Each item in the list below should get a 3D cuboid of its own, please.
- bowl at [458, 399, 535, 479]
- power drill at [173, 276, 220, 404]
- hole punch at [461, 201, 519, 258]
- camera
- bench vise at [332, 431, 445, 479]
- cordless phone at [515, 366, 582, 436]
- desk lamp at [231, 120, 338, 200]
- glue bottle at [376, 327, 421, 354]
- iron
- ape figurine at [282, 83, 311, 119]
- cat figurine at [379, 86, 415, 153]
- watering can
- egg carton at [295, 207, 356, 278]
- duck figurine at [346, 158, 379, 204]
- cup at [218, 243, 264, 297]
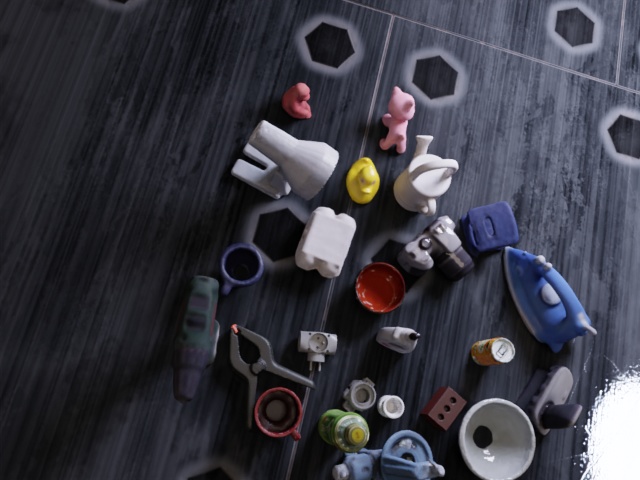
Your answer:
[{"bbox_3d":[0.359,0.418,1.206,0.167,0.074,0.167,2,76,-9],"label":"bowl"},{"bbox_3d":[-0.234,0.190,1.087,0.075,0.208,0.230,7,75,-8],"label":"power drill"},{"bbox_3d":[0.387,-0.025,1.310,0.101,0.091,0.108,-10,78,-12],"label":"hole punch"},{"bbox_3d":[0.269,0.033,1.270,0.143,0.100,0.137,-40,86,-16],"label":"camera"},{"bbox_3d":[0.138,0.443,1.085,0.208,0.219,0.121,-22,81,-14],"label":"bench vise"},{"bbox_3d":[0.505,0.335,1.194,0.094,0.185,0.148,34,73,0],"label":"cordless phone"},{"bbox_3d":[-0.077,-0.160,1.198,0.203,0.213,0.118,27,73,-2],"label":"desk lamp"},{"bbox_3d":[0.171,0.202,1.174,0.078,0.173,0.037,21,74,-4],"label":"glue bottle"},{"bbox_3d":[0.508,0.114,1.271,0.119,0.141,0.258,-28,83,-15],"label":"iron"},{"bbox_3d":[-0.047,-0.325,1.307,0.076,0.092,0.078,18,74,-5],"label":"ape figurine"},{"bbox_3d":[0.185,-0.281,1.324,0.067,0.117,0.128,6,75,-8],"label":"cat figurine"},{"bbox_3d":[0.232,-0.144,1.258,0.101,0.194,0.173,-25,82,-14],"label":"watering can"},{"bbox_3d":[0.011,0.004,1.248,0.107,0.069,0.150,21,74,-4],"label":"egg carton"},{"bbox_3d":[0.103,-0.142,1.292,0.077,0.086,0.104,7,75,-8],"label":"duck figurine"},{"bbox_3d":[-0.171,0.071,1.187,0.091,0.095,0.118,30,73,-1],"label":"cup"}]
